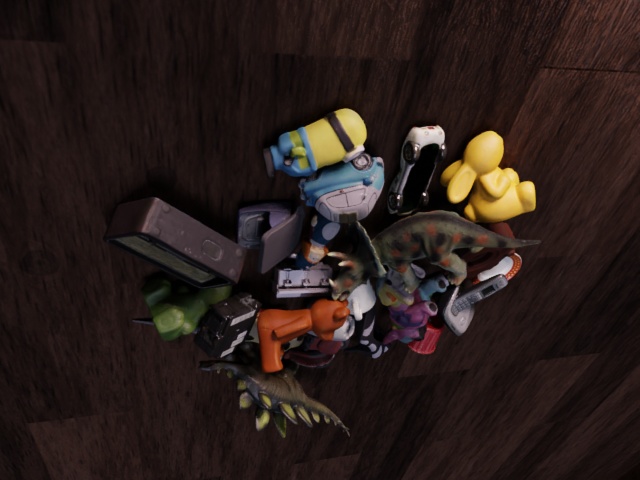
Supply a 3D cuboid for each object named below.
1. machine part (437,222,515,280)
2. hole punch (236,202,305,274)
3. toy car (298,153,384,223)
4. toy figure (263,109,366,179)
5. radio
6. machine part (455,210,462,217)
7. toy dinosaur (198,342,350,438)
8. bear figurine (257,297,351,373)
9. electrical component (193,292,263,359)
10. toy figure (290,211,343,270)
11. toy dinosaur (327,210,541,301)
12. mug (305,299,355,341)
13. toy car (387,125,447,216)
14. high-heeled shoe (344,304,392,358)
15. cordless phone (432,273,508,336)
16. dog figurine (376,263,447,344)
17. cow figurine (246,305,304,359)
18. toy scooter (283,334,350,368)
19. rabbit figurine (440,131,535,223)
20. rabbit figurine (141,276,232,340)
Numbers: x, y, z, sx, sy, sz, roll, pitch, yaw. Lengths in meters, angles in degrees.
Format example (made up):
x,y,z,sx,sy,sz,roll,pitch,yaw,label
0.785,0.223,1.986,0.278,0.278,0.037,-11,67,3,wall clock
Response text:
x,y,z,sx,sy,sz,roll,pitch,yaw,label
0.347,0.029,1.196,0.179,0.056,0.179,-16,152,-9,machine part
-0.098,-0.016,1.027,0.116,0.092,0.142,-32,147,-37,hole punch
0.046,-0.084,0.966,0.162,0.103,0.109,-13,156,-5,toy car
-0.009,-0.159,0.904,0.180,0.082,0.089,-15,139,0,toy figure
-0.251,0.012,0.963,0.131,0.073,0.229,-8,150,41,radio
0.245,-0.020,1.158,0.139,0.039,0.084,-17,132,1,machine part
-0.098,0.381,1.334,0.471,0.199,0.105,27,124,-35,toy dinosaur
-0.029,0.188,1.123,0.196,0.120,0.131,-7,101,-3,bear figurine
-0.192,0.179,1.103,0.115,0.058,0.134,-13,136,-56,electrical component
-0.004,-0.004,1.051,0.064,0.058,0.154,25,102,-10,toy figure
0.202,0.005,1.058,0.405,0.131,0.192,-21,140,22,toy dinosaur
0.030,0.187,1.236,0.109,0.107,0.080,-21,122,-52,mug
0.180,-0.126,1.018,0.073,0.056,0.201,-8,138,-20,toy car
0.144,0.212,1.334,0.145,0.086,0.248,-5,137,-22,high-heeled shoe
0.383,0.148,1.329,0.184,0.089,0.146,-29,135,14,cordless phone
0.186,0.160,1.263,0.191,0.108,0.219,28,140,-3,dog figurine
-0.119,0.211,1.238,0.195,0.086,0.127,20,119,-36,cow figurine
-0.015,0.264,1.333,0.135,0.075,0.183,8,135,-25,toy scooter
0.318,-0.126,1.043,0.162,0.122,0.173,-15,123,10,rabbit figurine
-0.255,0.140,1.104,0.170,0.121,0.158,-24,142,-15,rabbit figurine
